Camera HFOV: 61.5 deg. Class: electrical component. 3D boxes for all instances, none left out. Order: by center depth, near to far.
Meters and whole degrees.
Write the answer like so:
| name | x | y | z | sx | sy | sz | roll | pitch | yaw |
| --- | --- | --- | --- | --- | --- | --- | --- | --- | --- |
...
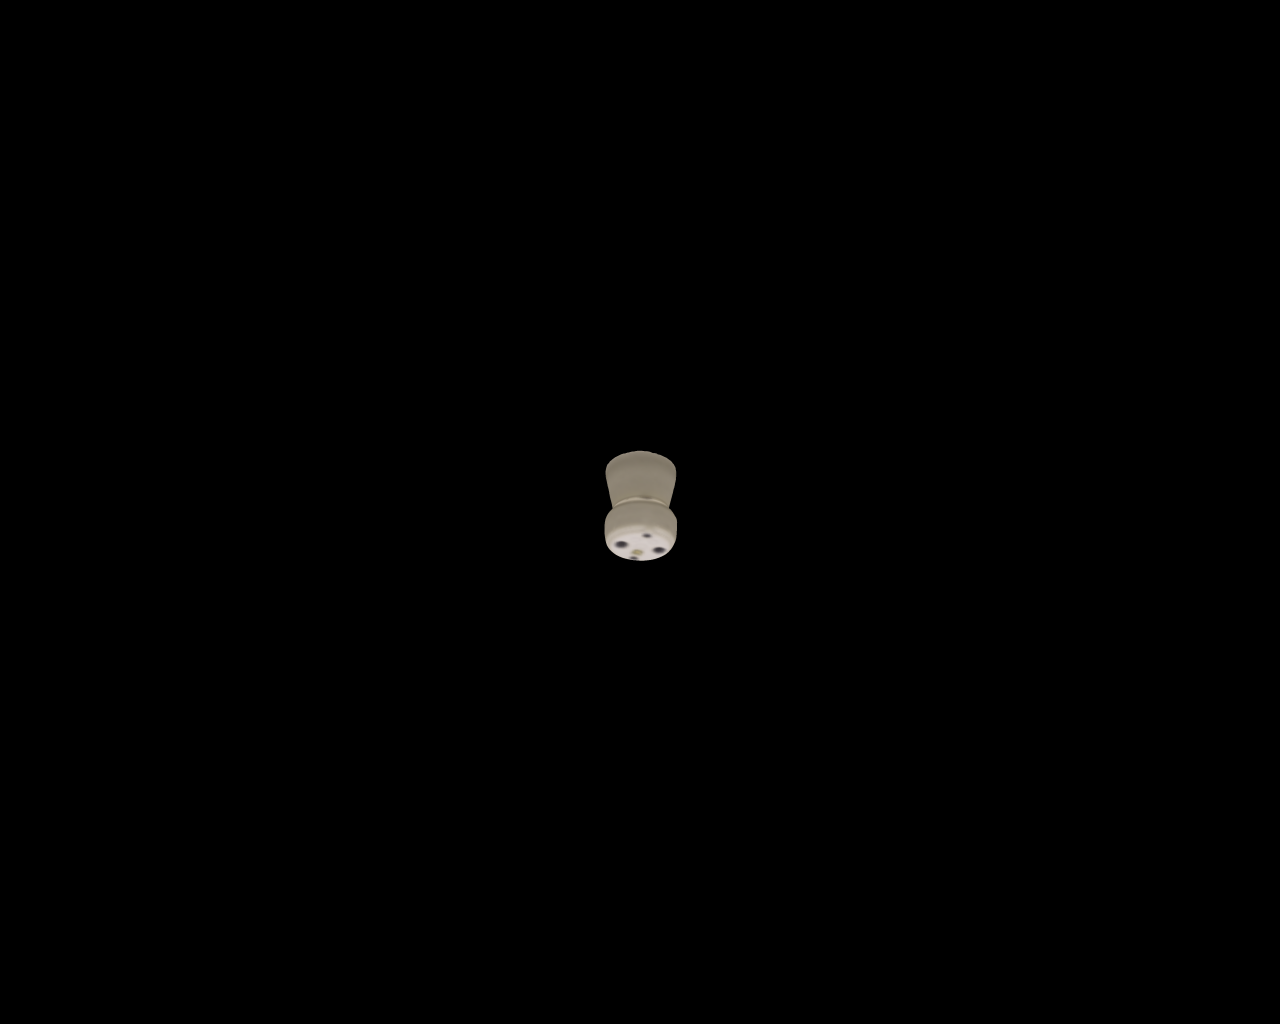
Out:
| name | x | y | z | sx | sy | sz | roll | pitch | yaw |
| --- | --- | --- | --- | --- | --- | --- | --- | --- | --- |
| electrical component | 0.001 | -0.003 | 0.650 | 0.045 | 0.055 | 0.044 | 0 | -31 | 0 |
